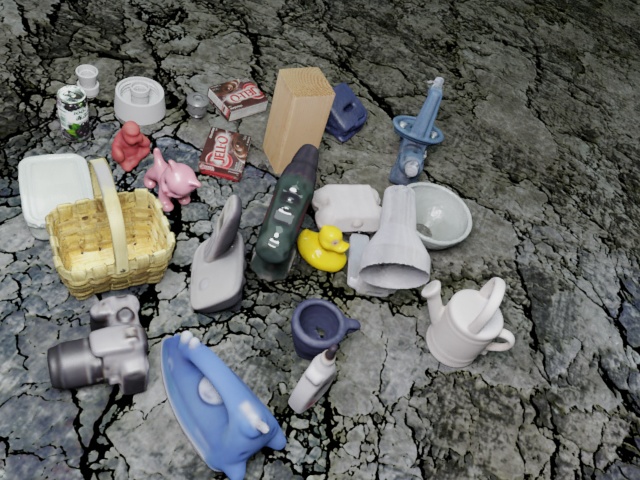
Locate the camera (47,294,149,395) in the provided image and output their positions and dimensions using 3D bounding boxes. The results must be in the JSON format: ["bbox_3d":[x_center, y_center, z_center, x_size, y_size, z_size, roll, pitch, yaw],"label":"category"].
[{"bbox_3d":[-0.331,0.158,0.853,0.137,0.101,0.143,-8,56,-23],"label":"camera"}]

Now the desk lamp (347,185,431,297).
[{"bbox_3d":[0.119,0.017,1.031,0.118,0.213,0.203,10,50,-9],"label":"desk lamp"}]

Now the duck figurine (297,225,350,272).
[{"bbox_3d":[0.010,0.004,1.091,0.104,0.086,0.078,31,50,8],"label":"duck figurine"}]

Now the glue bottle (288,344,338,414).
[{"bbox_3d":[-0.001,0.203,0.873,0.037,0.173,0.078,39,52,15],"label":"glue bottle"}]

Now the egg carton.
[{"bbox_3d":[0.058,-0.060,1.168,0.150,0.069,0.107,-2,54,-19],"label":"egg carton"}]

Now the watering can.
[{"bbox_3d":[0.258,0.134,0.995,0.173,0.194,0.101,12,50,-8],"label":"watering can"}]

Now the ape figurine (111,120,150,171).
[{"bbox_3d":[-0.372,-0.194,1.124,0.078,0.092,0.076,-11,57,-24],"label":"ape figurine"}]

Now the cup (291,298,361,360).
[{"bbox_3d":[0.002,0.158,0.961,0.118,0.095,0.091,2,52,-16],"label":"cup"}]

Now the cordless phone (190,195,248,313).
[{"bbox_3d":[-0.163,0.025,0.956,0.094,0.185,0.147,3,52,-15],"label":"cordless phone"}]

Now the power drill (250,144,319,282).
[{"bbox_3d":[-0.064,-0.032,1.016,0.075,0.208,0.229,18,50,-2],"label":"power drill"}]

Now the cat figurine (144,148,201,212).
[{"bbox_3d":[-0.278,-0.119,1.078,0.067,0.117,0.127,-27,64,-32],"label":"cat figurine"}]

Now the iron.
[{"bbox_3d":[-0.157,0.213,0.837,0.119,0.141,0.258,-30,66,-34],"label":"iron"}]

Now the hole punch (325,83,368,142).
[{"bbox_3d":[0.057,-0.301,1.344,0.101,0.091,0.109,35,51,11],"label":"hole punch"}]

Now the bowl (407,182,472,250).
[{"bbox_3d":[0.227,-0.038,1.200,0.167,0.074,0.167,9,51,-11],"label":"bowl"}]

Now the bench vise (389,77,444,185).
[{"bbox_3d":[0.230,-0.231,1.258,0.122,0.219,0.207,3,52,-14],"label":"bench vise"}]
